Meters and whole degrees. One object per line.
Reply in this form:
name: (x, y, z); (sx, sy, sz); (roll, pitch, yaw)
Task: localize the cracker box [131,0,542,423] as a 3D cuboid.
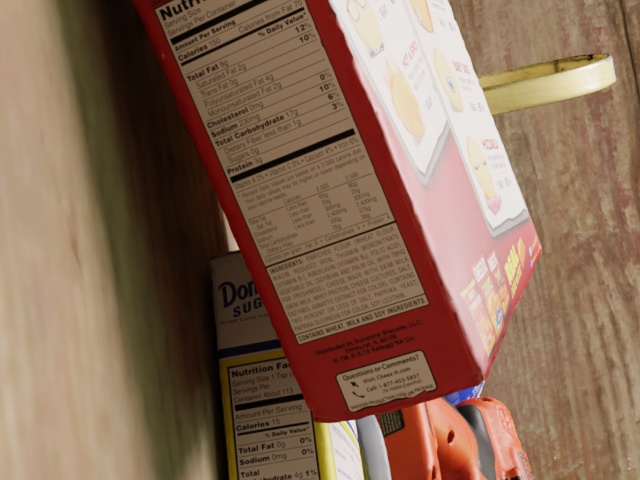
cracker box: (0.008, -0.061, 0.404); (0.213, 0.072, 0.164); (67, 23, -7)

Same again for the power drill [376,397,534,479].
power drill: (0.080, 0.149, 0.618); (0.187, 0.057, 0.184); (43, 24, -43)

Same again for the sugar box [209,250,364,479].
sugar box: (-0.007, 0.098, 0.424); (0.093, 0.048, 0.176); (65, 13, -64)

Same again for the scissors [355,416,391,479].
scissors: (0.029, 0.148, 0.464); (0.202, 0.016, 0.096); (-115, -148, -48)

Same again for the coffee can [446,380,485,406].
coffee can: (0.055, 0.057, 0.717); (0.140, 0.103, 0.103); (70, 13, -53)
